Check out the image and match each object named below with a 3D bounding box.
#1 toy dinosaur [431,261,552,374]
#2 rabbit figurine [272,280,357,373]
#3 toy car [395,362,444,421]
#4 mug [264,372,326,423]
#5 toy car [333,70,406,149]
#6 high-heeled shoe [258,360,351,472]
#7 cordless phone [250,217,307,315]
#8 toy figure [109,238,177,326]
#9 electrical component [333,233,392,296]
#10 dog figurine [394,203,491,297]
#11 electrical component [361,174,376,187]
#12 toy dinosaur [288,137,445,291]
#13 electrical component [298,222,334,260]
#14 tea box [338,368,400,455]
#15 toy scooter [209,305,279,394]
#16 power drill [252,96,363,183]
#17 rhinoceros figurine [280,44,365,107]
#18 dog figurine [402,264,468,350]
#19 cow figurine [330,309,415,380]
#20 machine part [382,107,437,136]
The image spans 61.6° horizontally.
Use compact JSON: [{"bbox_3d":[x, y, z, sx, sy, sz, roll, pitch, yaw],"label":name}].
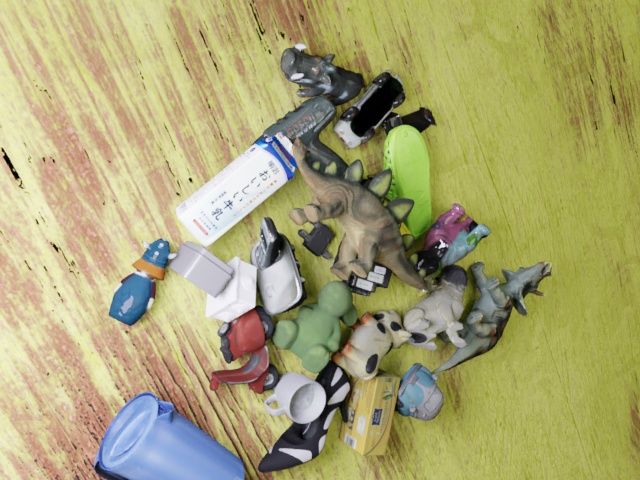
[{"bbox_3d":[0.414,0.200,1.337,0.192,0.131,0.405,43,79,-27],"label":"toy dinosaur"},{"bbox_3d":[0.017,0.155,1.055,0.170,0.121,0.159,-58,158,17],"label":"rabbit figurine"},{"bbox_3d":[0.224,0.357,1.209,0.109,0.103,0.161,-44,150,-25],"label":"toy car"},{"bbox_3d":[-0.058,0.307,1.054,0.109,0.107,0.080,-24,106,-24],"label":"mug"},{"bbox_3d":[0.109,-0.277,1.133,0.073,0.056,0.202,47,69,-20],"label":"toy car"},{"bbox_3d":[-0.033,0.354,1.093,0.249,0.086,0.145,-23,103,-32],"label":"high-heeled shoe"},{"bbox_3d":[-0.073,0.044,0.955,0.089,0.184,0.146,-14,70,-11],"label":"cordless phone"},{"bbox_3d":[-0.301,0.067,0.911,0.064,0.058,0.154,37,70,-35],"label":"toy figure"},{"bbox_3d":[0.090,0.045,1.098,0.115,0.058,0.134,21,82,-23],"label":"electrical component"},{"bbox_3d":[0.274,0.025,1.234,0.108,0.191,0.219,44,97,9],"label":"dog figurine"},{"bbox_3d":[0.099,-0.094,1.148,0.102,0.045,0.078,-42,113,-21],"label":"electrical component"},{"bbox_3d":[0.096,-0.019,1.012,0.198,0.105,0.470,-52,122,-22],"label":"toy dinosaur"},{"bbox_3d":[-0.002,-0.003,1.108,0.094,0.021,0.063,44,72,-27],"label":"electrical component"},{"bbox_3d":[0.106,0.366,1.167,0.068,0.098,0.169,14,89,-32],"label":"tea box"},{"bbox_3d":[-0.150,0.216,1.010,0.135,0.075,0.183,-14,106,-29],"label":"toy scooter"},{"bbox_3d":[-0.028,-0.149,1.051,0.207,0.086,0.232,44,80,-20],"label":"power drill"},{"bbox_3d":[0.001,-0.311,1.030,0.190,0.112,0.073,10,92,-40],"label":"rhinoceros figurine"},{"bbox_3d":[0.264,0.147,1.263,0.121,0.172,0.191,81,13,-48],"label":"dog figurine"},{"bbox_3d":[0.122,0.219,1.152,0.127,0.085,0.195,45,47,-4],"label":"cow figurine"},{"bbox_3d":[0.198,-0.257,1.199,0.139,0.039,0.084,-25,102,-26],"label":"machine part"}]
